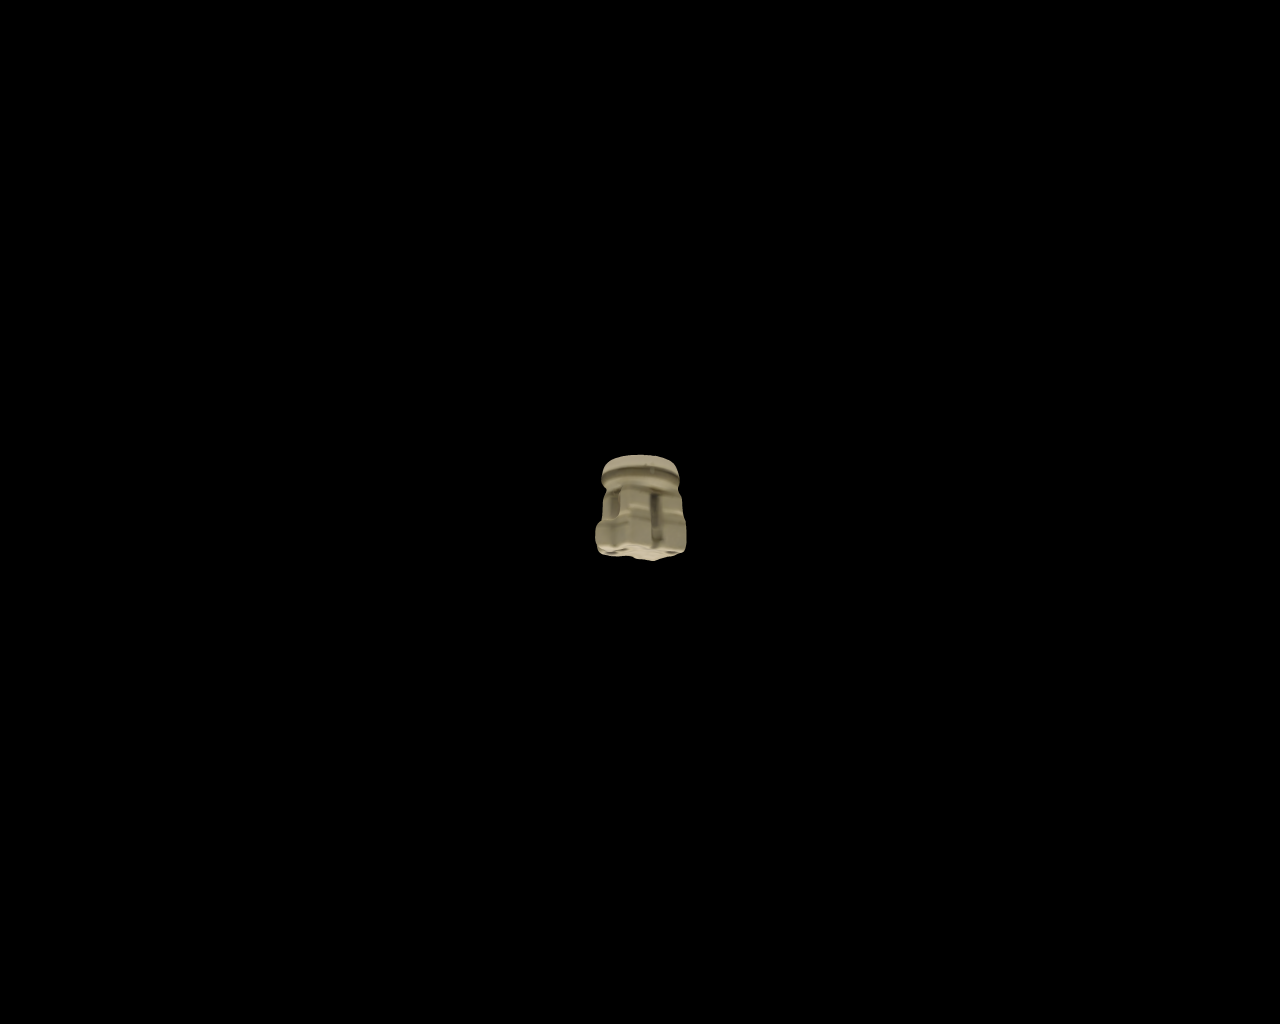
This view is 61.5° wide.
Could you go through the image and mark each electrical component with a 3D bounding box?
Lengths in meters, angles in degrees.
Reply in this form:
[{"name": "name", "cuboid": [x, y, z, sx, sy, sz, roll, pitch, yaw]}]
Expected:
[{"name": "electrical component", "cuboid": [0.001, -0.003, 0.650, 0.066, 0.055, 0.048, 10, -18, -33]}]
